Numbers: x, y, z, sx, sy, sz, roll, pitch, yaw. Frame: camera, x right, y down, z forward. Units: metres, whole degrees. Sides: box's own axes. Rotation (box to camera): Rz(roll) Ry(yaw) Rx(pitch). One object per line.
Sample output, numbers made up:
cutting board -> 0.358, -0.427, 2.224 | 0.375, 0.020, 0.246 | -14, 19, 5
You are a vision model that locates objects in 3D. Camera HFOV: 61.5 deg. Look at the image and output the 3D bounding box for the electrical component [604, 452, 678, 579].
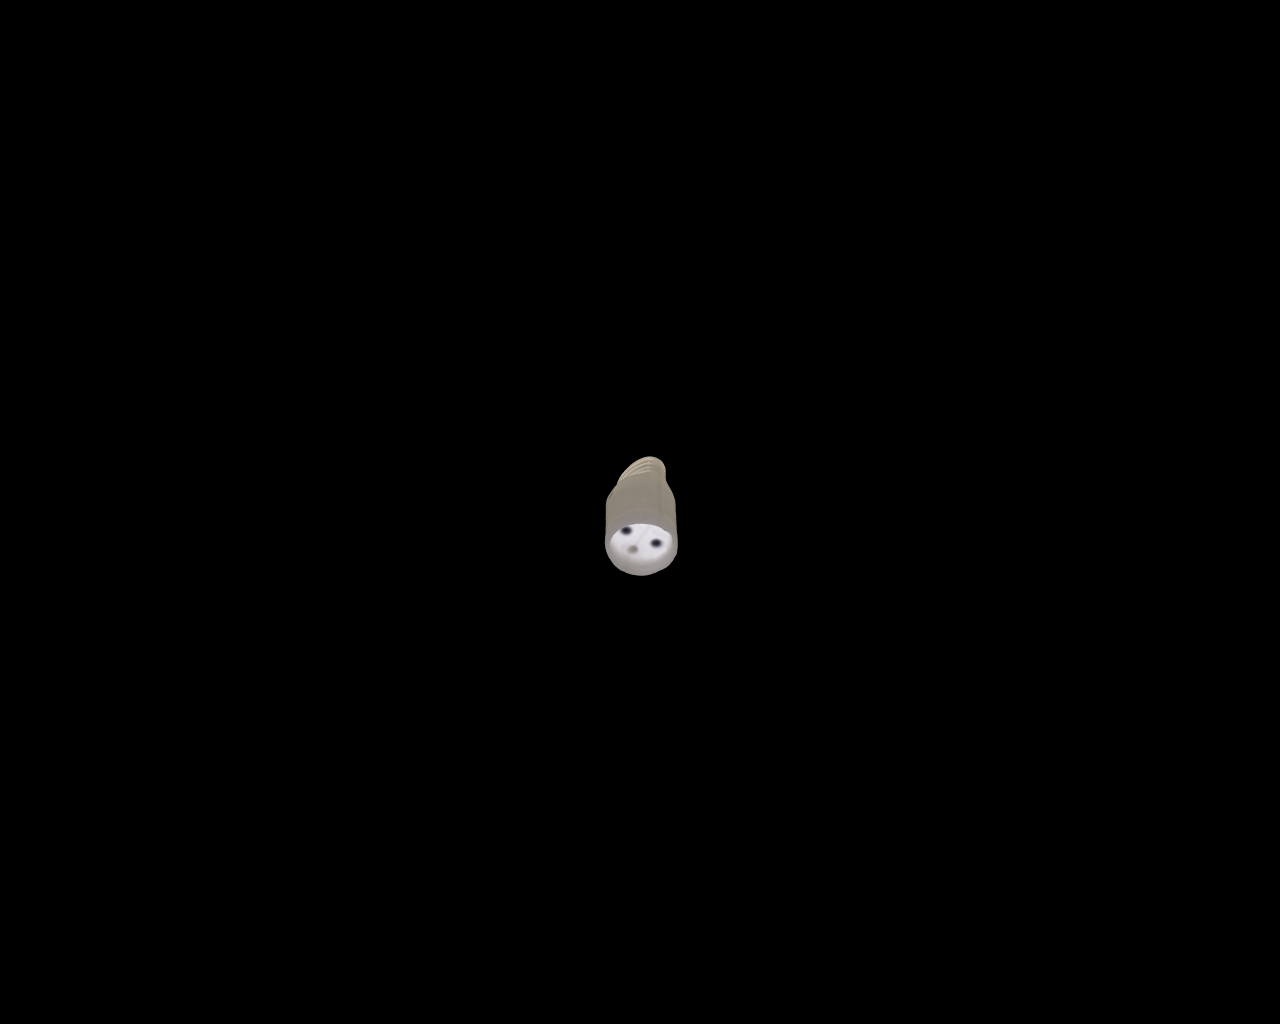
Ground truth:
electrical component -> 0.001, -0.003, 0.650 | 0.043, 0.043, 0.081 | 0, 38, 0
